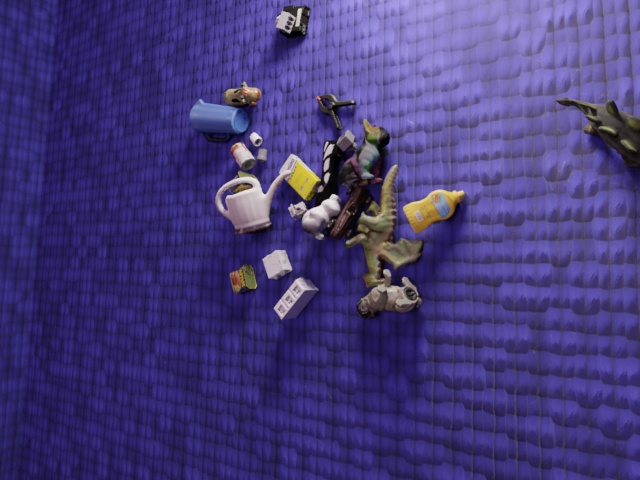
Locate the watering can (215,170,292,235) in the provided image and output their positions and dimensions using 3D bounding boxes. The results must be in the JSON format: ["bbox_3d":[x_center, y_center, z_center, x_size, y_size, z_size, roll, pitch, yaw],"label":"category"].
[{"bbox_3d":[-0.247,-0.142,2.005,0.346,0.105,0.223,-12,99,19],"label":"watering can"}]

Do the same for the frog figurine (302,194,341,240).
[{"bbox_3d":[0.006,-0.092,1.836,0.123,0.137,0.158,22,101,25],"label":"frog figurine"}]

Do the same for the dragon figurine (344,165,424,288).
[{"bbox_3d":[0.235,-0.019,1.713,0.244,0.123,0.406,34,106,15],"label":"dragon figurine"}]
